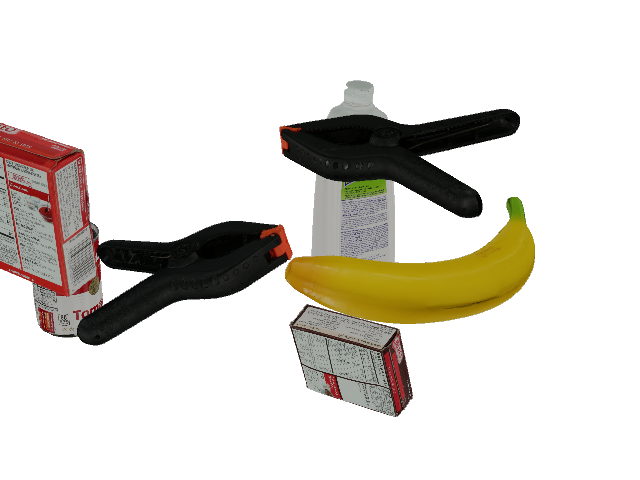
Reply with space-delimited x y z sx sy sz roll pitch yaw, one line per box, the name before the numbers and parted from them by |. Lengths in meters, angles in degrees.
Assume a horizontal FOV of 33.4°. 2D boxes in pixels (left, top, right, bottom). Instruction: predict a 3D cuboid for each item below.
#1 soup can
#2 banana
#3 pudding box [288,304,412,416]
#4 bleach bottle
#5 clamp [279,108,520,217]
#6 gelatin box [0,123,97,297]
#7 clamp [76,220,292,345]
soup can | -0.253 0.037 1.067 0.068 0.102 0.068 2 29 -1
banana | 0.072 0.021 0.673 0.197 0.037 0.070 -14 48 -34
pudding box | 0.031 0.118 1.053 0.114 0.090 0.039 11 41 32
bleach bottle | 0.043 -0.053 1.178 0.102 0.251 0.068 -13 31 -28
clamp | 0.067 -0.083 0.939 0.210 0.036 0.164 11 35 25
gelatin box | -0.169 -0.020 0.619 0.073 0.089 0.030 19 37 25
clamp | -0.109 0.028 0.824 0.172 0.039 0.120 -12 40 16
